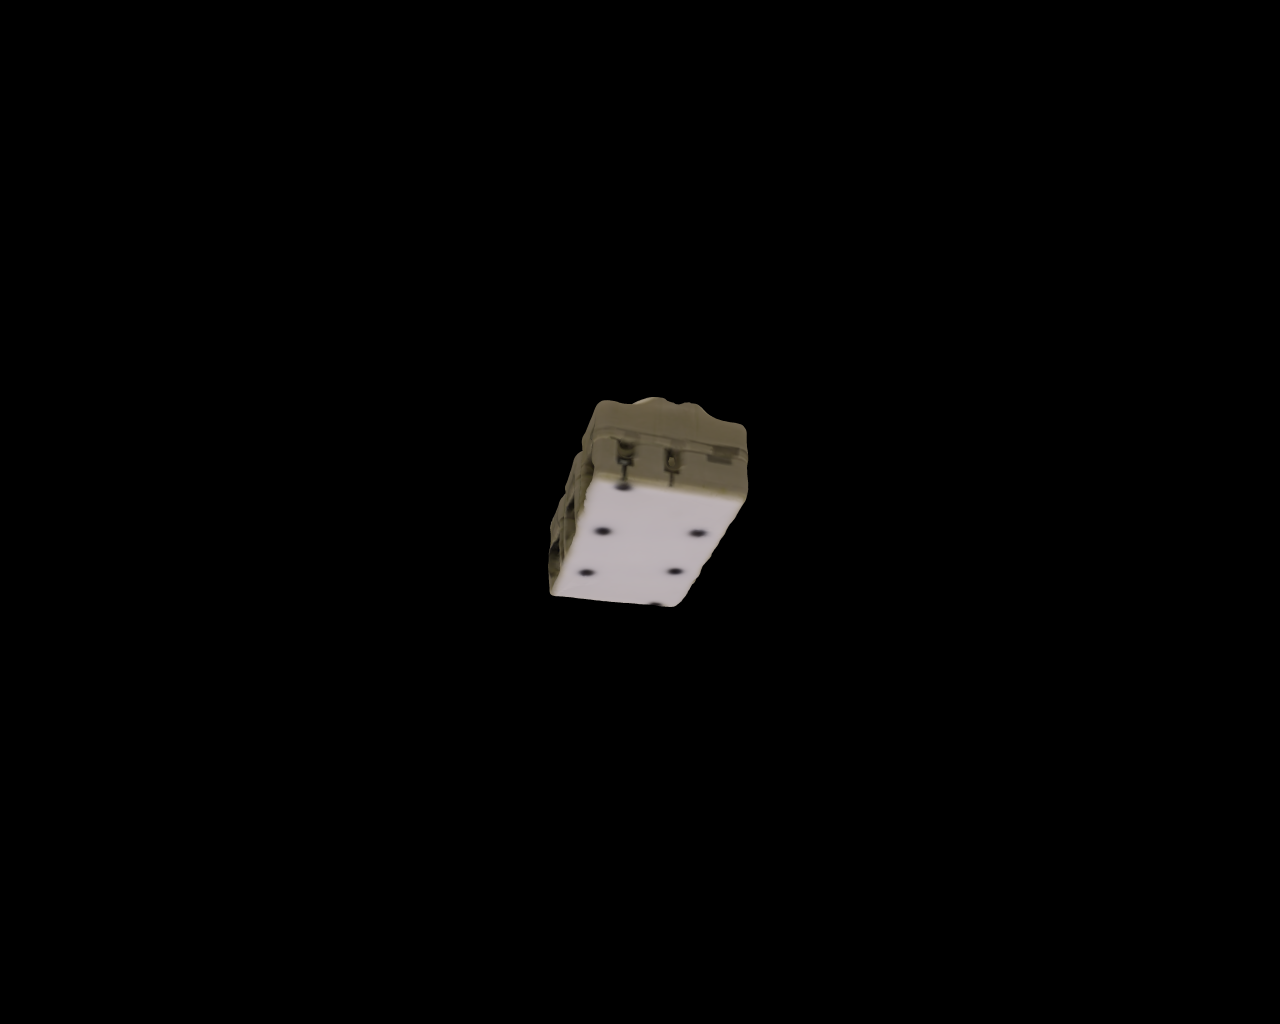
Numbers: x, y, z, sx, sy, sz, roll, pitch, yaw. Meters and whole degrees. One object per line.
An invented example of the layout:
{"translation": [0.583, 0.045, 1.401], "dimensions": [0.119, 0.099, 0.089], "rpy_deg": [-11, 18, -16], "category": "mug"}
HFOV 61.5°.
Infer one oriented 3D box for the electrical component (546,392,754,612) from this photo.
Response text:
{"translation": [0.001, -0.003, 0.650], "dimensions": [0.089, 0.062, 0.150], "rpy_deg": [8, -31, -13], "category": "electrical component"}
